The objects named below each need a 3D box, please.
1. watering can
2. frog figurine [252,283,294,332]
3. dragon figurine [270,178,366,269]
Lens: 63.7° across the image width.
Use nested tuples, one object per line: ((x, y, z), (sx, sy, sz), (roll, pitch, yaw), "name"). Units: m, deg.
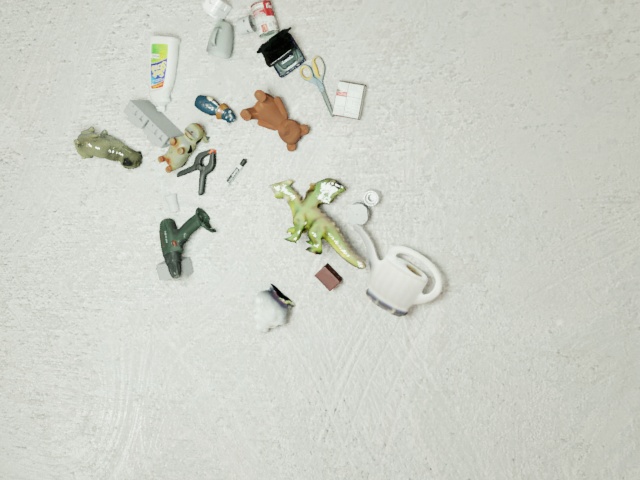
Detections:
((0.221, 0.109, 1.675), (0.349, 0.105, 0.222), (31, 106, 8), "watering can")
((-0.182, 0.253, 1.796), (0.136, 0.124, 0.159), (38, 95, -14), "frog figurine")
((0.005, -0.085, 1.688), (0.412, 0.122, 0.241), (22, 97, 20), "dragon figurine")
